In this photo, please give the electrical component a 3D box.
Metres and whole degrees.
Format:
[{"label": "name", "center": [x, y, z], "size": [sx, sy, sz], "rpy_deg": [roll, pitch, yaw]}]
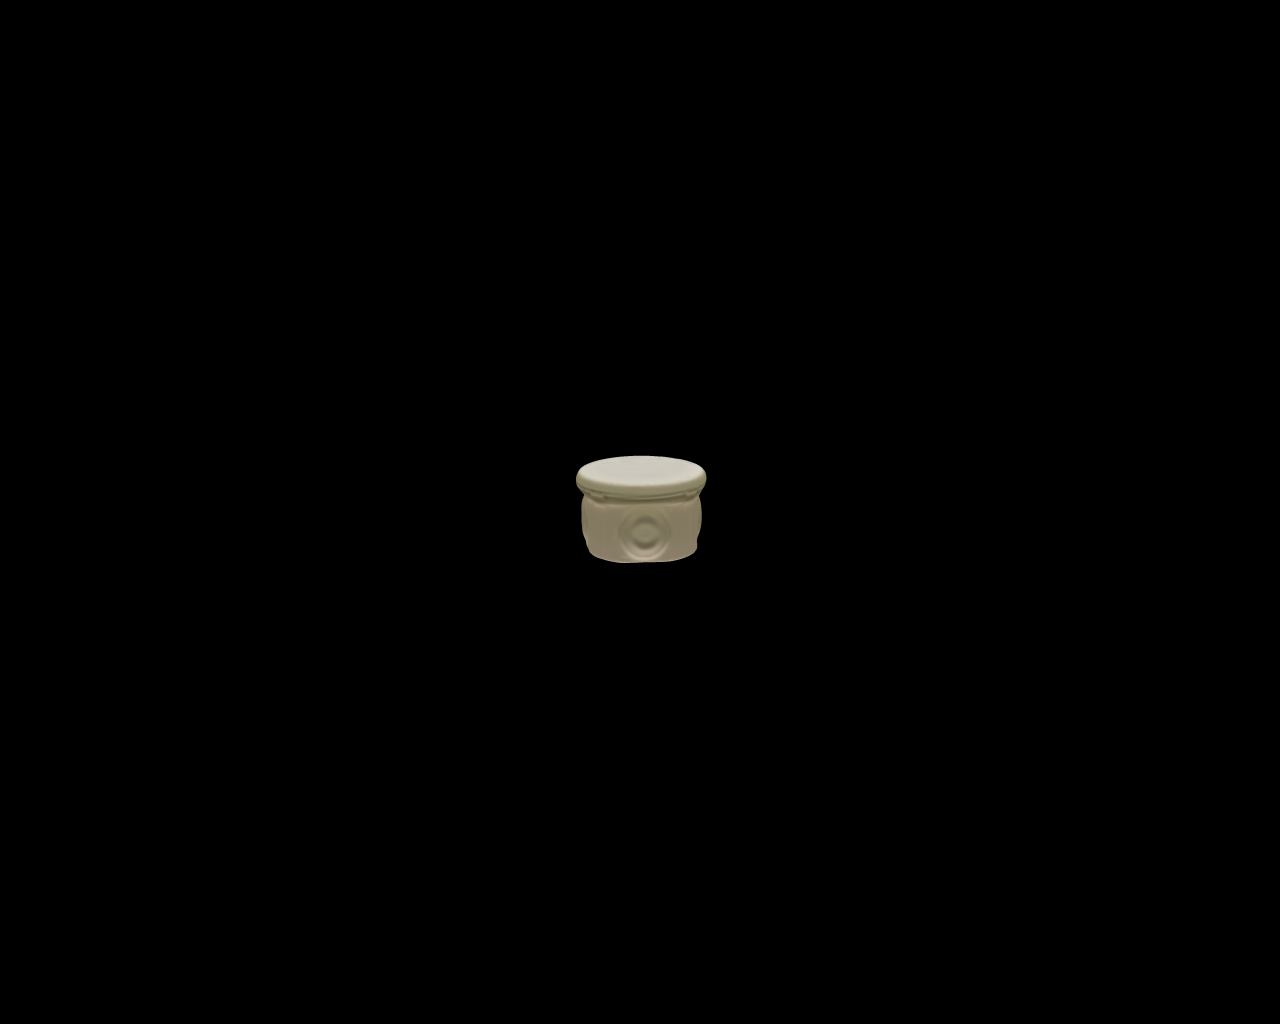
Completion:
[{"label": "electrical component", "center": [0.001, -0.003, 0.650], "size": [0.080, 0.051, 0.080], "rpy_deg": [0, 16, 0]}]
